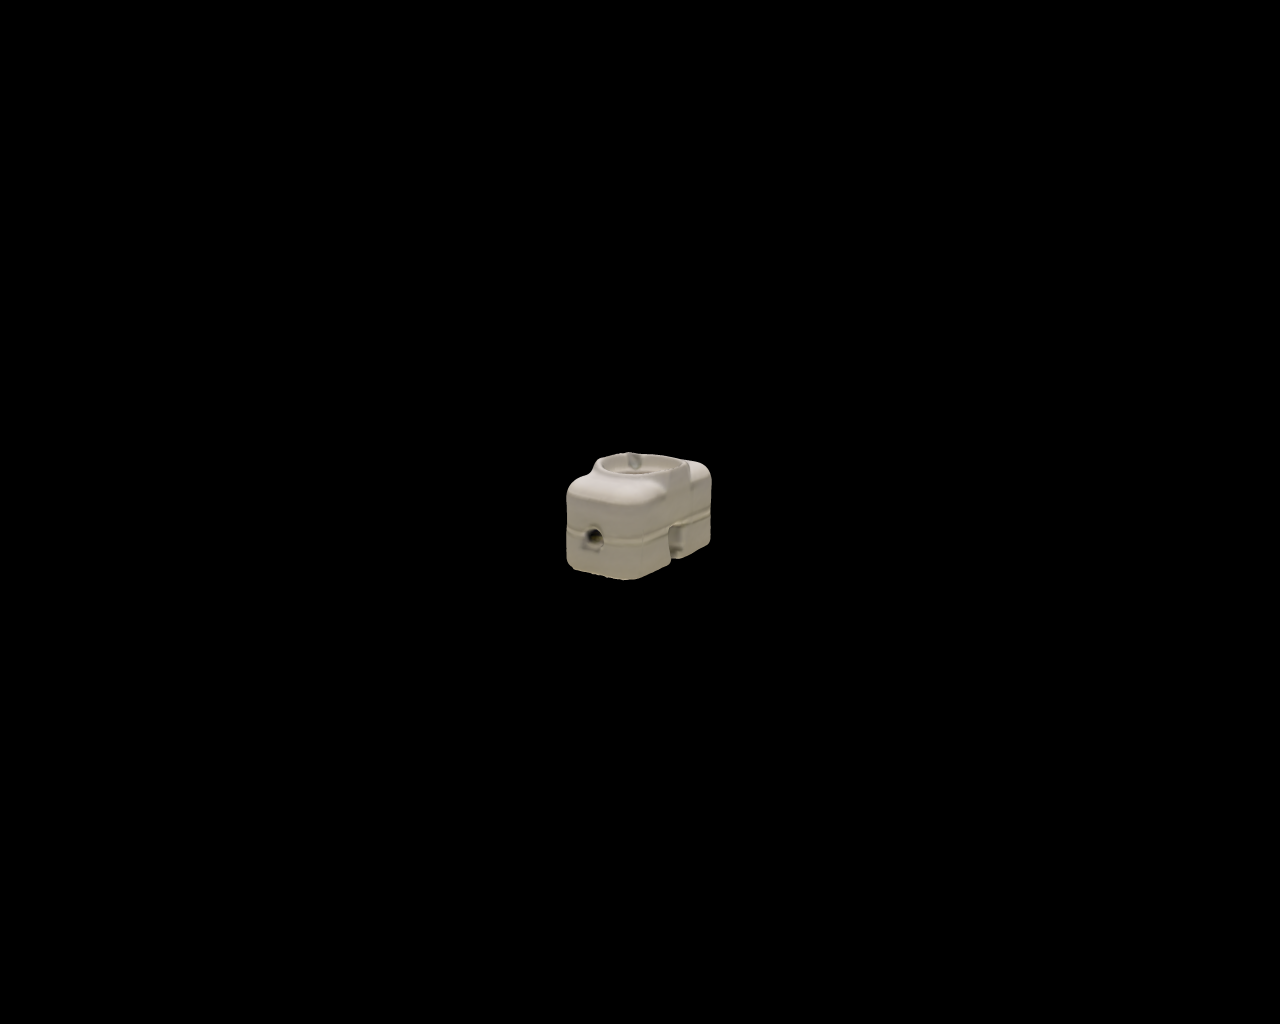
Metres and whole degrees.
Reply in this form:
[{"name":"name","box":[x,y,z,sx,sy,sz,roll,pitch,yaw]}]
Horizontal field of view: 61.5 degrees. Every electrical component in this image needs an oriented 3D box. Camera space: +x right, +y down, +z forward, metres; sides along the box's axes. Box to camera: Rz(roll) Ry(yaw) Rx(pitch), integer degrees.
[{"name":"electrical component","box":[0.001,-0.003,0.650,0.054,0.059,0.095,11,19,34]}]
